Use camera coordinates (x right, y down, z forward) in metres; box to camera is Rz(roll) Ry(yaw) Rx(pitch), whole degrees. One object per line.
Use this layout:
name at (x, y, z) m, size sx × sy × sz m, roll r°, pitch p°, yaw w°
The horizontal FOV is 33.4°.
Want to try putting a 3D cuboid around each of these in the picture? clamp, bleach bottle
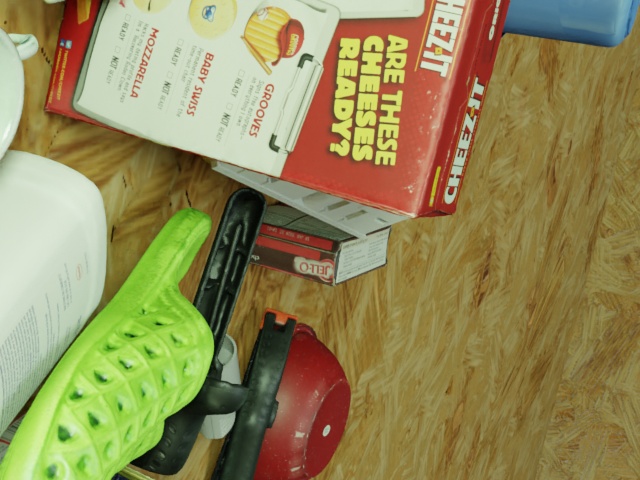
clamp at (-0.057, 0.142, 0.849) m, size 0.120 × 0.039 × 0.171 m, roll 135°, pitch -25°, yaw -65°
clamp at (-0.079, 0.077, 0.679) m, size 0.210 × 0.036 × 0.164 m, roll 123°, pitch -20°, yaw -47°
bleach bottle at (-0.173, 0.074, 0.441) m, size 0.250 × 0.068 × 0.103 m, roll -64°, pitch 168°, yaw -46°

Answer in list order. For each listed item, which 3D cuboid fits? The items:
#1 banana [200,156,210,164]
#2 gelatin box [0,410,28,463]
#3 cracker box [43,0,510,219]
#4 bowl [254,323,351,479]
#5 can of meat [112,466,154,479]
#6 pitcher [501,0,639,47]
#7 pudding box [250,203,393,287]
banana at (-0.039, -0.080, 0.754) m, size 0.197 × 0.037 × 0.069 m, roll -40°, pitch 117°, yaw -57°
gelatin box at (-0.176, 0.145, 0.594) m, size 0.089 × 0.030 × 0.073 m, roll -39°, pitch 142°, yaw -54°
cracker box at (-0.019, -0.115, 0.526) m, size 0.072 × 0.214 × 0.164 m, roll -5°, pitch 110°, yaw -66°
bowl at (-0.016, 0.159, 0.951) m, size 0.161 × 0.055 × 0.162 m, roll -48°, pitch 147°, yaw -46°
can of meat at (-0.126, 0.210, 0.727) m, size 0.084 × 0.057 × 0.102 m, roll -61°, pitch 155°, yaw -20°
pitcher at (0.085, -0.190, 0.686) m, size 0.149 × 0.243 × 0.145 m, roll 16°, pitch 89°, yaw -75°
pudding box at (-0.005, 0.001, 0.813) m, size 0.113 × 0.090 × 0.039 m, roll -20°, pitch 123°, yaw -64°
